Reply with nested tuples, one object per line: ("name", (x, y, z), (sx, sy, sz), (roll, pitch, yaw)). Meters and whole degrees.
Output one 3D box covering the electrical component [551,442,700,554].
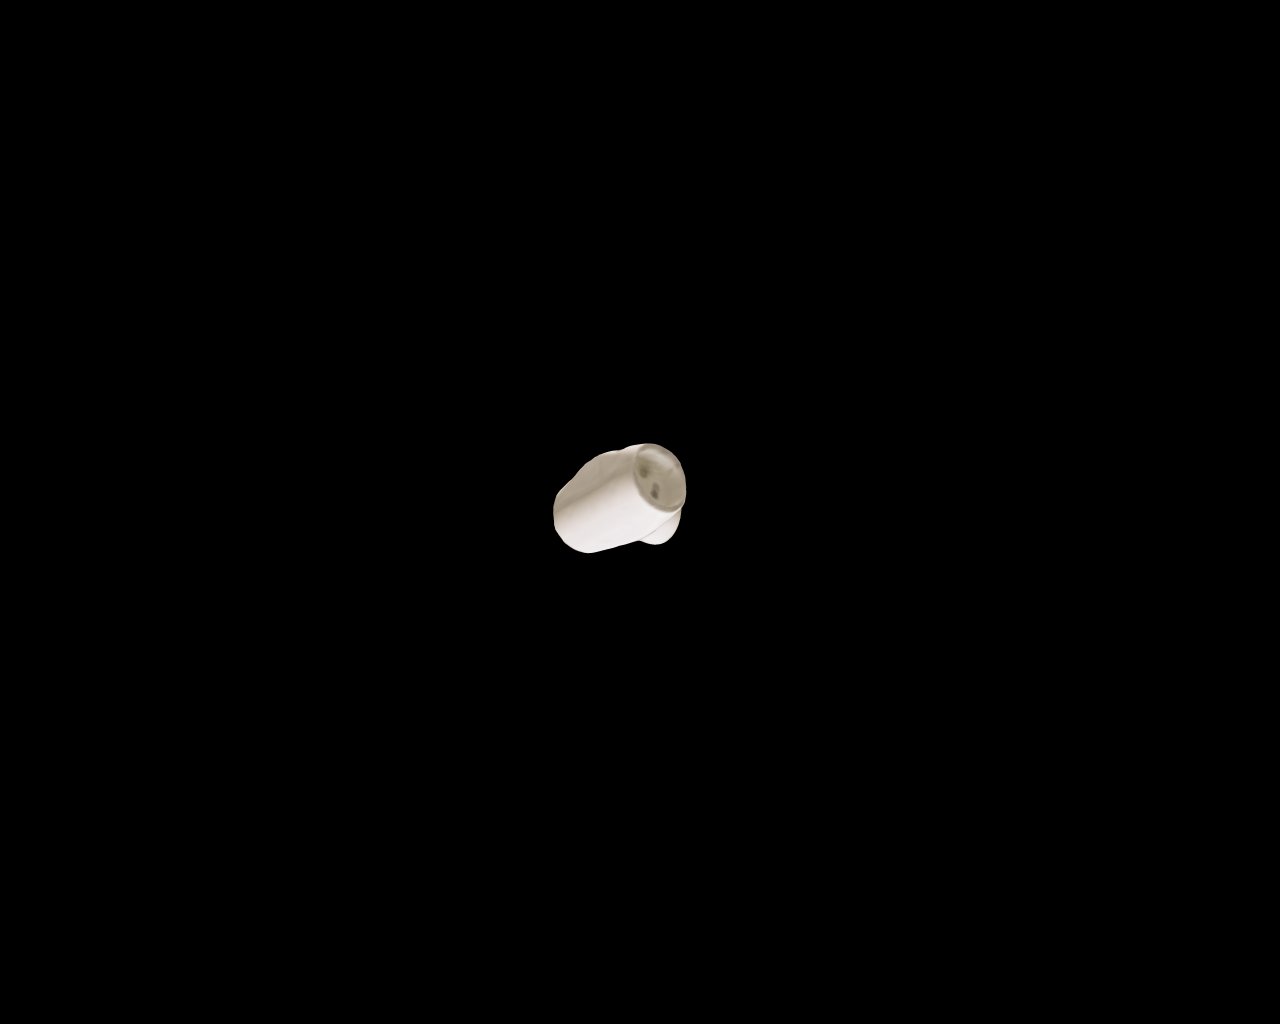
("electrical component", (0.001, -0.003, 0.650), (0.079, 0.044, 0.077), (21, -33, -36))
